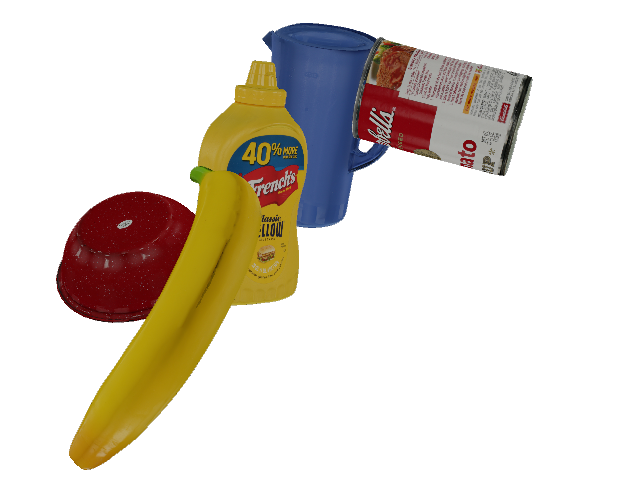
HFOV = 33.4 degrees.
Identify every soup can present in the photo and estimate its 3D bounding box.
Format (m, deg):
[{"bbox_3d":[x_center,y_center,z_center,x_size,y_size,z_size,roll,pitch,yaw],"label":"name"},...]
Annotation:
[{"bbox_3d":[0.079,-0.086,0.692,0.102,0.068,0.068,16,3,11],"label":"soup can"}]

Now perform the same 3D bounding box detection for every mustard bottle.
[{"bbox_3d":[-0.054,-0.047,0.856,0.096,0.192,0.058,-3,14,-40],"label":"mustard bottle"}]

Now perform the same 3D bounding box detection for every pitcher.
[{"bbox_3d":[0.003,-0.141,1.334,0.144,0.243,0.149,-3,25,-22],"label":"pitcher"}]

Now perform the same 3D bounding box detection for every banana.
[{"bbox_3d":[-0.072,0.031,0.569,0.037,0.197,0.070,36,-37,-22],"label":"banana"}]

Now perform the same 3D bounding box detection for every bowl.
[{"bbox_3d":[-0.179,0.003,1.014,0.162,0.055,0.162,-6,41,5],"label":"bowl"}]
